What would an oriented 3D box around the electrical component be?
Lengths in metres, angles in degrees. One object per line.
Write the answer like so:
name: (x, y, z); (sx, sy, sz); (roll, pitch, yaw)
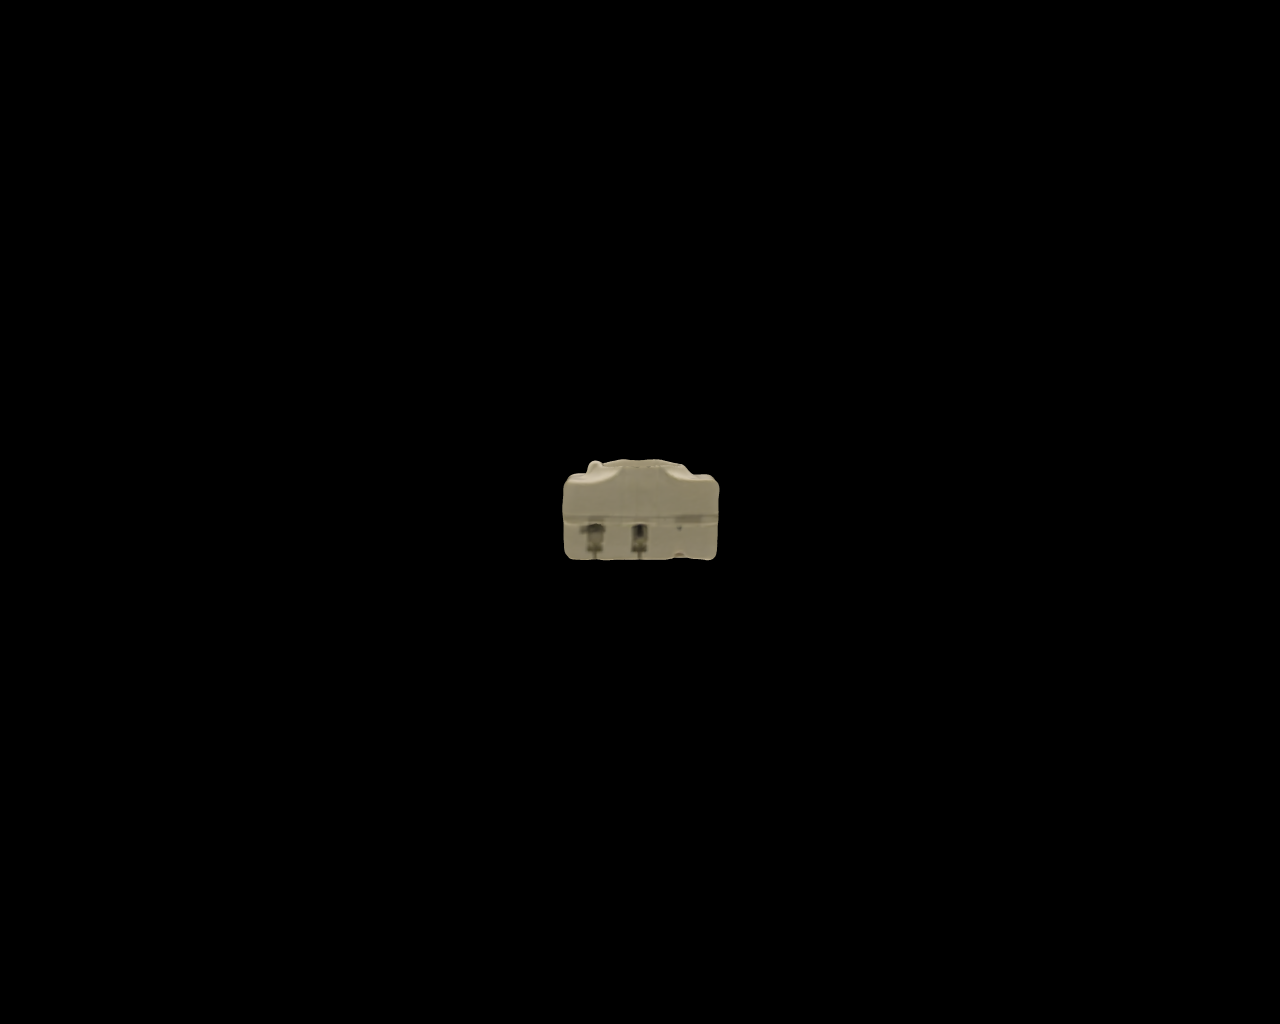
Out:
electrical component: (0.001, -0.003, 0.650); (0.089, 0.055, 0.050); (0, 8, 0)
